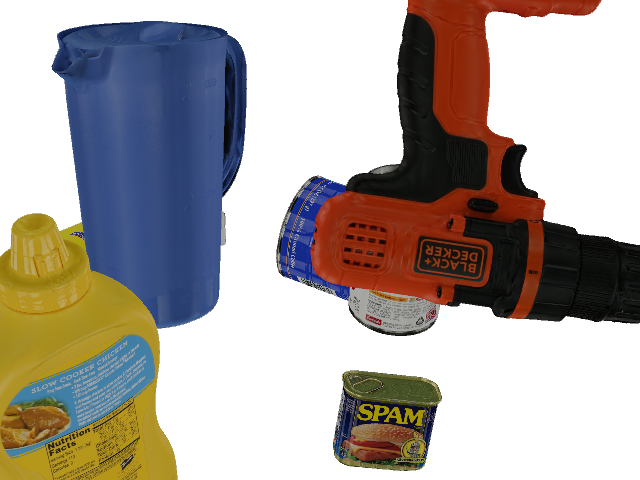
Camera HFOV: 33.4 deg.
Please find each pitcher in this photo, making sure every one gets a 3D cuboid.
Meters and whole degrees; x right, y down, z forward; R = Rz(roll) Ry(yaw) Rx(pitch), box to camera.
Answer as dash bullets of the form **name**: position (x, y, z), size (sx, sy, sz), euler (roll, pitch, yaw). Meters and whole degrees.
- **pitcher**: position (-0.133, -0.059, 0.886), size (0.149, 0.243, 0.145), euler (-2, 20, -5)

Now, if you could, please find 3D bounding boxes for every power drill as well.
- **power drill**: position (0.097, -0.055, 0.531), size (0.184, 0.188, 0.057), euler (8, 2, -4)

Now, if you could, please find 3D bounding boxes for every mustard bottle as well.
- **mustard bottle**: position (-0.120, 0.071, 0.503), size (0.096, 0.192, 0.058), euler (-26, 42, -31)

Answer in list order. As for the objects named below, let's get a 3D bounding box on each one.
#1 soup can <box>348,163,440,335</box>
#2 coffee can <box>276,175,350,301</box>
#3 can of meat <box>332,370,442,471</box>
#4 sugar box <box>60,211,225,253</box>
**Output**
- **soup can**: position (0.057, 0.007, 0.745), size (0.068, 0.102, 0.068), euler (4, 32, -3)
- **coffee can**: position (0.045, 0.010, 0.984), size (0.140, 0.103, 0.102), euler (20, 7, 20)
- **can of meat**: position (0.067, 0.187, 1.102), size (0.102, 0.084, 0.057), euler (7, 19, -7)
- **sugar box**: position (-0.189, 0.002, 1.075), size (0.093, 0.048, 0.175), euler (24, 38, 34)
